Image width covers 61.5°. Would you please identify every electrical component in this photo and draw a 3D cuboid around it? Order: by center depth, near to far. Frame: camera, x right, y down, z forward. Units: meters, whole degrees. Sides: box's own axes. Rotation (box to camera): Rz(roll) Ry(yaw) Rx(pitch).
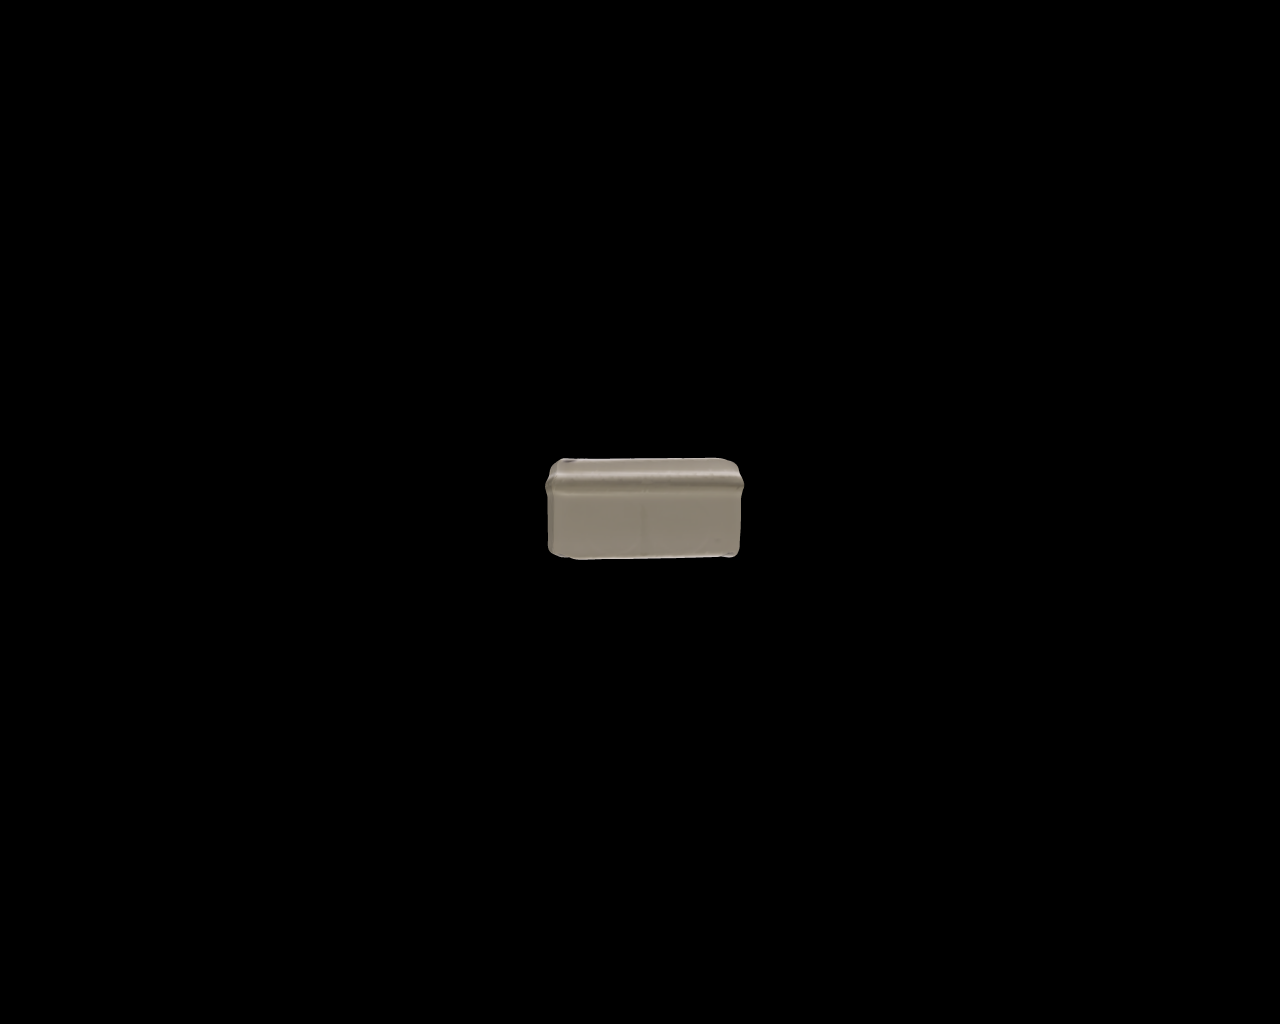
[{"bbox_3d":[0.001,-0.003,0.650,0.113,0.057,0.078,0,0,-9],"label":"electrical component"}]
